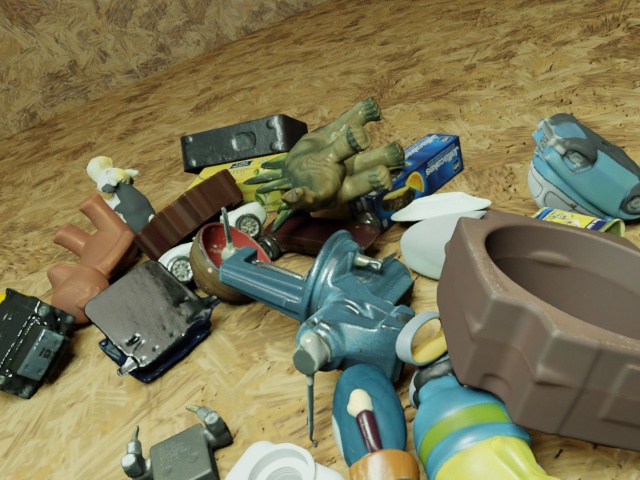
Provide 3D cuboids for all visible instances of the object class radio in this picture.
[{"bbox_3d":[-0.143,-0.176,1.028,0.230,0.073,0.131,-9,0,17],"label":"radio"}]

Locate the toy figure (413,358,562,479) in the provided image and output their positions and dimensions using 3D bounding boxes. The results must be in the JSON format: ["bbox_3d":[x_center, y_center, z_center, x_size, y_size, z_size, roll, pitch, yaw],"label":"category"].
[{"bbox_3d":[0.112,0.166,0.368,0.089,0.082,0.180,-36,37,6],"label":"toy figure"}]

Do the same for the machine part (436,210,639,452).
[{"bbox_3d":[0.199,0.061,0.415,0.201,0.087,0.201,11,27,-1],"label":"machine part"}]

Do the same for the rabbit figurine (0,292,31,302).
[{"bbox_3d":[-0.480,0.125,0.751,0.173,0.121,0.163,-22,17,-33],"label":"rabbit figurine"}]

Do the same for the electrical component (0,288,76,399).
[{"bbox_3d":[-0.373,0.128,0.672,0.134,0.058,0.115,7,67,38],"label":"electrical component"}]

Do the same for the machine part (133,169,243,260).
[{"bbox_3d":[-0.199,-0.035,0.825,0.179,0.056,0.179,-36,6,4],"label":"machine part"}]

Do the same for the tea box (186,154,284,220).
[{"bbox_3d":[-0.135,-0.092,0.940,0.170,0.068,0.098,-9,31,17],"label":"tea box"}]

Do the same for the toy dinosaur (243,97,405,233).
[{"bbox_3d":[0.008,-0.109,0.740,0.199,0.105,0.471,-21,13,20],"label":"toy dinosaur"}]

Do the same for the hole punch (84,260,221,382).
[{"bbox_3d":[-0.203,0.106,0.650,0.116,0.092,0.142,37,52,20],"label":"hole punch"}]

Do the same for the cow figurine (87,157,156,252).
[{"bbox_3d":[-0.319,-0.059,0.885,0.098,0.167,0.068,-1,28,30],"label":"cow figurine"}]

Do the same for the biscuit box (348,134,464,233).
[{"bbox_3d":[0.131,-0.090,0.801,0.203,0.062,0.059,-37,36,-29],"label":"biscuit box"}]

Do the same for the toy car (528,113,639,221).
[{"bbox_3d":[0.300,-0.066,0.621,0.103,0.161,0.109,-53,21,34],"label":"toy car"}]

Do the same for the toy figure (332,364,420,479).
[{"bbox_3d":[0.044,0.159,0.386,0.058,0.064,0.155,-50,25,21],"label":"toy figure"}]

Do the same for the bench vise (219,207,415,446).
[{"bbox_3d":[-0.014,0.059,0.553,0.241,0.128,0.224,19,35,22],"label":"bench vise"}]

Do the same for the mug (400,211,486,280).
[{"bbox_3d":[0.154,0.001,0.622,0.107,0.080,0.109,1,37,45],"label":"mug"}]

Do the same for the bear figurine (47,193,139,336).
[{"bbox_3d":[-0.352,0.039,0.791,0.120,0.132,0.196,-40,17,26],"label":"bear figurine"}]

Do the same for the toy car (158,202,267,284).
[{"bbox_3d":[-0.162,0.011,0.772,0.202,0.056,0.073,-35,5,-28],"label":"toy car"}]

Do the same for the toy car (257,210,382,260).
[{"bbox_3d":[-0.002,-0.002,0.734,0.202,0.053,0.089,8,43,44],"label":"toy car"}]

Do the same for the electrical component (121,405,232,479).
[{"bbox_3d":[-0.129,0.194,0.483,0.102,0.045,0.078,-21,28,-5],"label":"electrical component"}]
